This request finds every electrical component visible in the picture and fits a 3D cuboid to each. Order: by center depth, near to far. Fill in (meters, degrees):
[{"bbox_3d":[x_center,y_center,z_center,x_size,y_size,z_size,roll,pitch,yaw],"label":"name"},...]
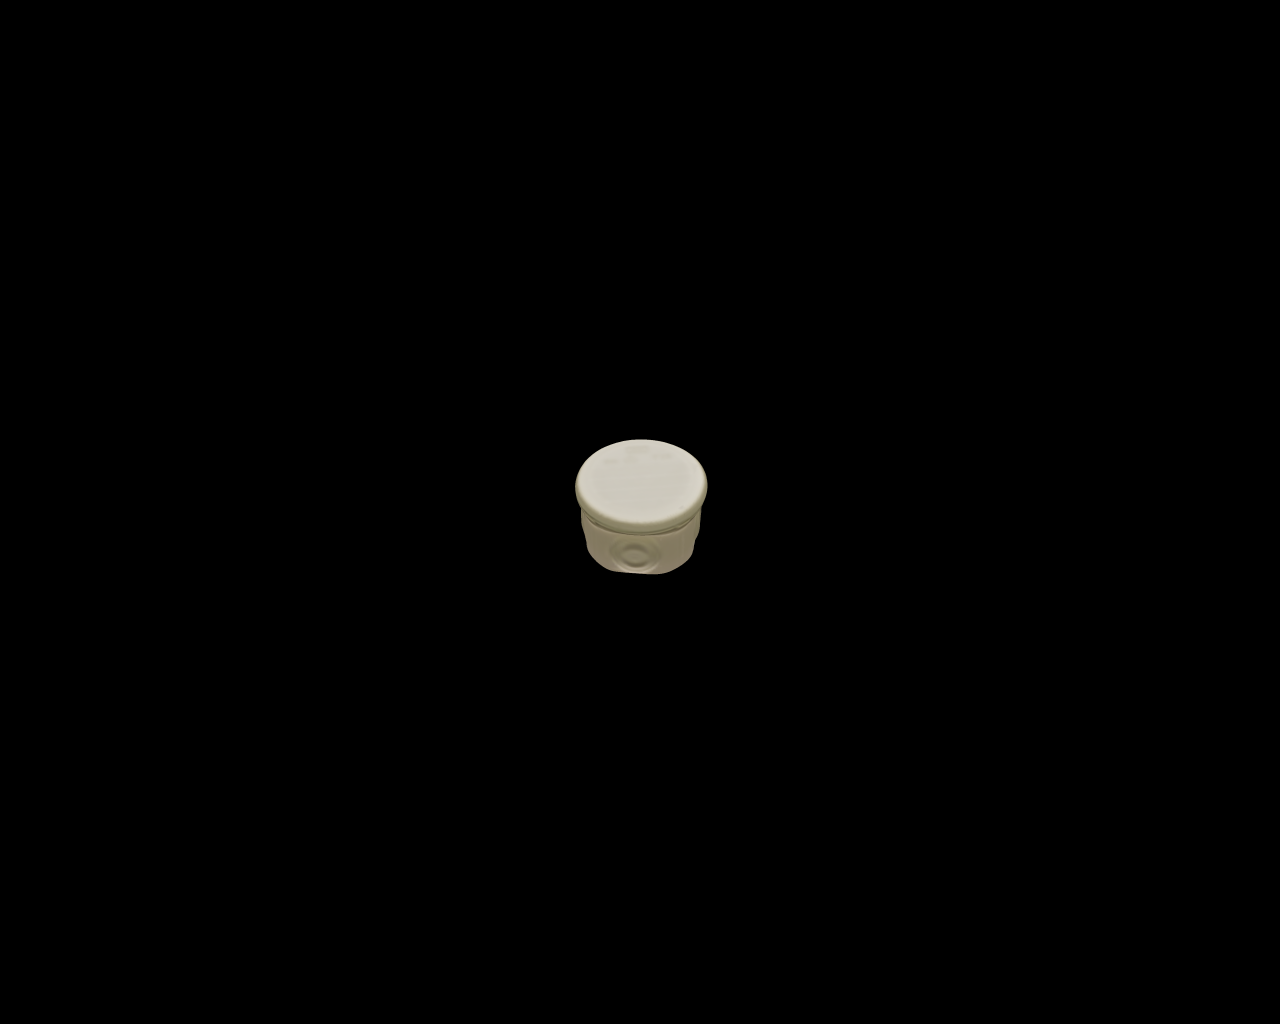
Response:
[{"bbox_3d":[0.001,-0.003,0.650,0.080,0.050,0.080,0,44,0],"label":"electrical component"}]
